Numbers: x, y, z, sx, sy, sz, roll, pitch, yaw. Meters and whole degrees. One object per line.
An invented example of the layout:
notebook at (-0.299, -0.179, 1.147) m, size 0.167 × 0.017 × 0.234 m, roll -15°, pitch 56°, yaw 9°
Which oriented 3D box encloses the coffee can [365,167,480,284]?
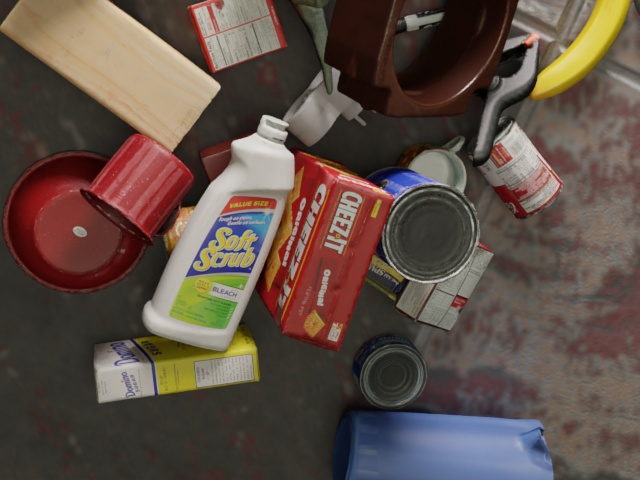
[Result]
coffee can at (0.095, -0.018, 1.117) m, size 0.102 × 0.140 × 0.103 m, roll -2°, pitch 101°, yaw -11°

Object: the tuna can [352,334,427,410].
tuna can at (0.083, 0.158, 1.269) m, size 0.086 × 0.034 × 0.086 m, roll -3°, pitch 104°, yaw -11°

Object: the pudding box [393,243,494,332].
pudding box at (0.144, 0.046, 1.230) m, size 0.089 × 0.039 × 0.113 m, roll 22°, pitch 98°, yaw -54°

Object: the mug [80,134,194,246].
mug at (-0.178, -0.047, 1.096) m, size 0.081 × 0.093 × 0.117 m, roll -54°, pitch 143°, yaw -14°

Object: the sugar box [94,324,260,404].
sugar box at (-0.161, 0.135, 1.183) m, size 0.176 × 0.093 × 0.048 m, roll -5°, pitch 104°, yaw -11°

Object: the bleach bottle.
bleach bottle at (-0.098, -0.012, 1.117) m, size 0.102 × 0.068 × 0.251 m, roll 17°, pitch 105°, yaw -19°

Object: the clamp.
clamp at (0.177, -0.172, 1.195) m, size 0.120 × 0.039 × 0.171 m, roll 34°, pitch 73°, yaw 16°

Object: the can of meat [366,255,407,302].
can of meat at (0.068, 0.007, 1.219) m, size 0.102 × 0.057 × 0.084 m, roll 34°, pitch 93°, yaw -17°

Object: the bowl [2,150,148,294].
bowl at (-0.260, -0.013, 1.148) m, size 0.162 × 0.055 × 0.162 m, roll -3°, pitch 103°, yaw -12°

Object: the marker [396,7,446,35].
marker at (0.125, -0.248, 1.191) m, size 0.121 × 0.020 × 0.020 m, roll -14°, pitch 105°, yaw -8°

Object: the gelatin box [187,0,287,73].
gelatin box at (-0.089, -0.229, 1.146) m, size 0.089 × 0.030 × 0.073 m, roll -21°, pitch 108°, yaw -6°

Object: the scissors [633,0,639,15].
scissors at (0.406, -0.240, 1.250) m, size 0.096 × 0.016 × 0.202 m, roll -29°, pitch 120°, yaw -20°

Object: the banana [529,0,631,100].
banana at (0.307, -0.241, 1.223) m, size 0.069 × 0.037 × 0.198 m, roll 24°, pitch 96°, yaw -3°

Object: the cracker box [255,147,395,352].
cracker box at (-0.007, 0.001, 1.119) m, size 0.072 × 0.214 × 0.164 m, roll 17°, pitch 99°, yaw -16°

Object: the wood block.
wood block at (-0.213, -0.189, 1.097) m, size 0.206 × 0.091 × 0.090 m, roll 37°, pitch 95°, yaw -17°

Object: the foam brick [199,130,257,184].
foam brick at (-0.088, -0.082, 1.169) m, size 0.078 × 0.051 × 0.053 m, roll -20°, pitch 107°, yaw -6°

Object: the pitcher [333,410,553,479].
pitcher at (0.140, 0.275, 1.268) m, size 0.242 × 0.145 × 0.149 m, roll 8°, pitch 89°, yaw -10°

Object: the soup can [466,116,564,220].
soup can at (0.223, -0.083, 1.224) m, size 0.068 × 0.068 × 0.102 m, roll -41°, pitch 107°, yaw 0°
